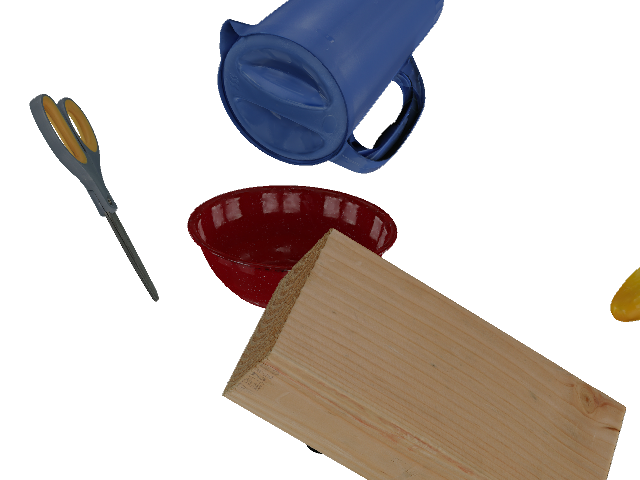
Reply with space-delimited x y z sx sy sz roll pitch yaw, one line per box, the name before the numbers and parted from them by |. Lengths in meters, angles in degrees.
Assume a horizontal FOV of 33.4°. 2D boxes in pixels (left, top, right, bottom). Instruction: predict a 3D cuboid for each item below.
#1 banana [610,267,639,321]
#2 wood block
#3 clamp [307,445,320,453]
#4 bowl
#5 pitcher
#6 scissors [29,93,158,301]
banana | 0.286 0.022 0.712 0.198 0.037 0.069 -3 34 0
wood block | 0.061 0.094 0.628 0.206 0.090 0.090 31 -32 -8
clamp | 0.090 0.131 0.956 0.210 0.036 0.164 4 45 17
bowl | -0.022 0.011 0.830 0.162 0.055 0.162 2 24 -1
pitcher | 0.029 -0.179 0.999 0.145 0.149 0.242 12 42 29
scissors | -0.192 -0.046 0.947 0.016 0.201 0.096 -25 23 12
